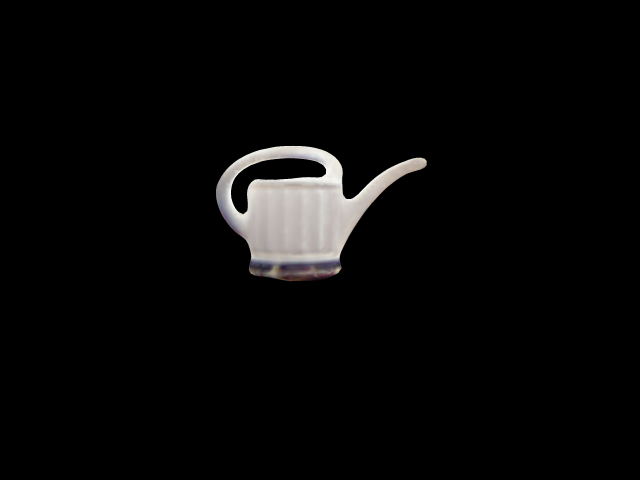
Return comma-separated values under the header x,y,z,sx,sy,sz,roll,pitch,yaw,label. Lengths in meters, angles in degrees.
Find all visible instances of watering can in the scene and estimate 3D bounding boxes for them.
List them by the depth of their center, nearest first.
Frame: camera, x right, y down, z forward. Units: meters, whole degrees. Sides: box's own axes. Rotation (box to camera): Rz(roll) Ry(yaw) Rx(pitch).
x,y,z,sx,sy,sz,roll,pitch,yaw,label
0.003,-0.043,0.850,0.348,0.223,0.104,0,5,0,watering can
